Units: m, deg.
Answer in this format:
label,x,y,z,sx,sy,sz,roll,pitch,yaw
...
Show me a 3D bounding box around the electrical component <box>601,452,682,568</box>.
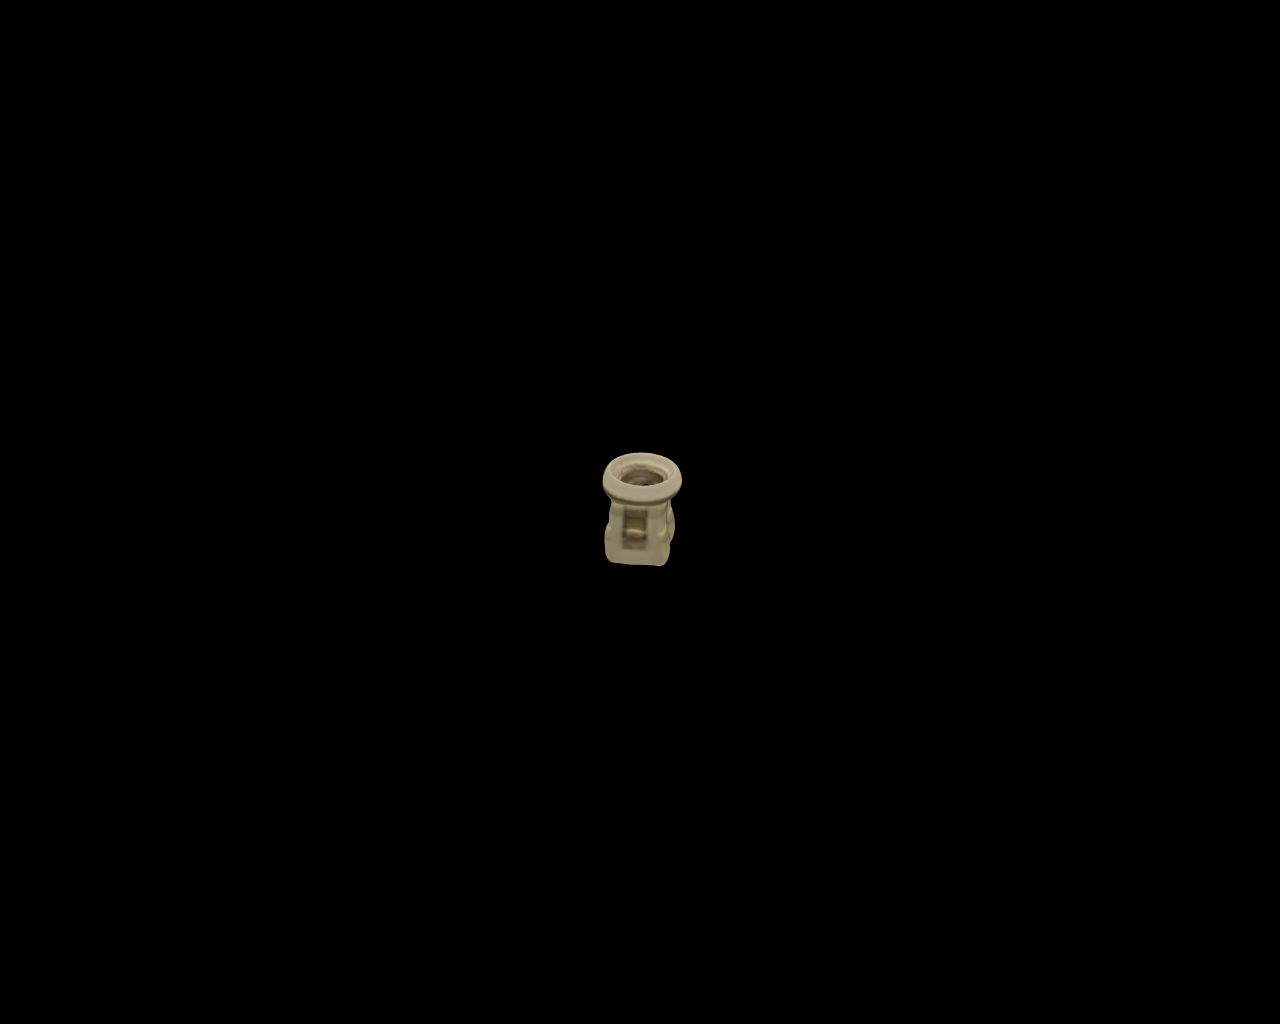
label,x,y,z,sx,sy,sz,roll,pitch,yaw
electrical component,0.001,-0.003,0.650,0.048,0.055,0.066,4,30,7
